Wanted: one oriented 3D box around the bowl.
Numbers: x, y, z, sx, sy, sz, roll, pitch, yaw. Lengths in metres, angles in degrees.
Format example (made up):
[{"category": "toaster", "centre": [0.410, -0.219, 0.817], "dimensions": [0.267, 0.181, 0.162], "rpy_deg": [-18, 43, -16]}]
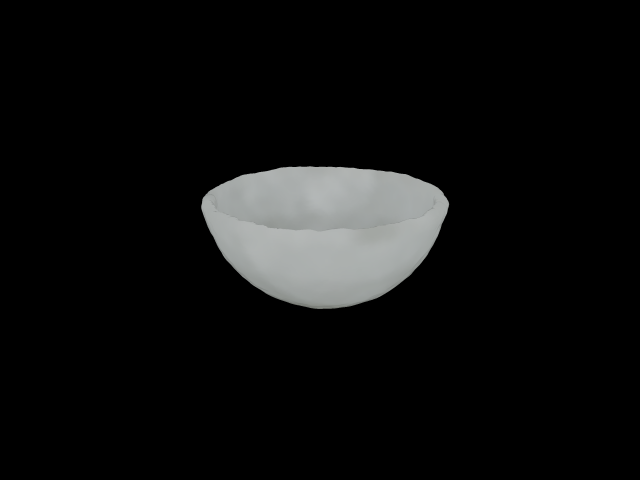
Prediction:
[{"category": "bowl", "centre": [0.004, 0.001, 0.400], "dimensions": [0.167, 0.075, 0.167], "rpy_deg": [0, 20, 0]}]
